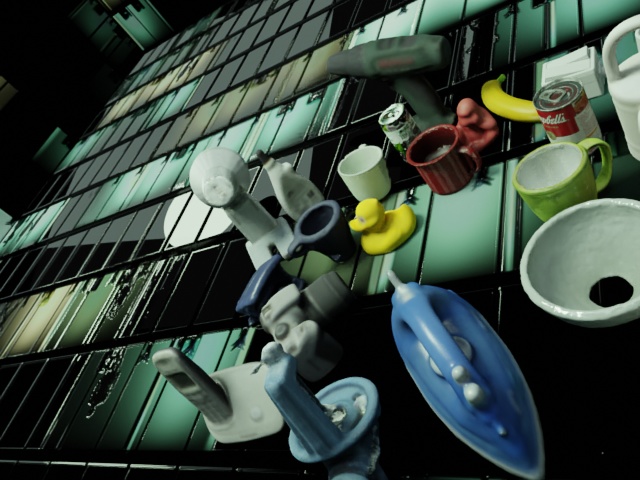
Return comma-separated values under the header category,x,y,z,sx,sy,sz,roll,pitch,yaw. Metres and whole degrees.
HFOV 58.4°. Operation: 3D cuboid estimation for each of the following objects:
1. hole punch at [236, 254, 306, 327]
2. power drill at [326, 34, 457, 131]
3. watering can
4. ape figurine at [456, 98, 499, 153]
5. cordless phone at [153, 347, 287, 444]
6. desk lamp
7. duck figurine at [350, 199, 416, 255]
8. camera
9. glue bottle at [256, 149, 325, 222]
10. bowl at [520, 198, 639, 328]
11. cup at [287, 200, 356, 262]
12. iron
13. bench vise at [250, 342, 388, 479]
category,x,y,z,sx,sy,sz,roll,pitch,yaw
hole punch,-0.099,0.086,0.990,0.100,0.091,0.109,0,52,44
power drill,0.148,-0.280,1.046,0.228,0.209,0.076,-8,47,39
watering can,0.413,-0.200,0.710,0.100,0.195,0.173,-22,39,27
ape figurine,0.254,-0.195,0.952,0.077,0.092,0.076,6,56,47
cordless phone,-0.137,0.207,0.810,0.147,0.186,0.094,-22,39,26
desk lamp,-0.153,-0.068,1.104,0.118,0.214,0.202,-40,34,3
duck figurine,0.098,-0.033,0.933,0.104,0.086,0.077,-30,36,16
camera,-0.012,0.113,0.866,0.137,0.101,0.142,-40,34,3
glue bottle,-0.065,-0.112,1.102,0.078,0.174,0.037,-46,34,-6
bowl,0.319,0.037,0.647,0.167,0.075,0.167,-26,37,22
cup,0.009,0.003,0.972,0.118,0.095,0.091,-45,34,-4
iron,0.152,0.136,0.642,0.118,0.142,0.257,-38,34,5
bench vise,0.017,0.212,0.621,0.121,0.220,0.207,-39,34,4
